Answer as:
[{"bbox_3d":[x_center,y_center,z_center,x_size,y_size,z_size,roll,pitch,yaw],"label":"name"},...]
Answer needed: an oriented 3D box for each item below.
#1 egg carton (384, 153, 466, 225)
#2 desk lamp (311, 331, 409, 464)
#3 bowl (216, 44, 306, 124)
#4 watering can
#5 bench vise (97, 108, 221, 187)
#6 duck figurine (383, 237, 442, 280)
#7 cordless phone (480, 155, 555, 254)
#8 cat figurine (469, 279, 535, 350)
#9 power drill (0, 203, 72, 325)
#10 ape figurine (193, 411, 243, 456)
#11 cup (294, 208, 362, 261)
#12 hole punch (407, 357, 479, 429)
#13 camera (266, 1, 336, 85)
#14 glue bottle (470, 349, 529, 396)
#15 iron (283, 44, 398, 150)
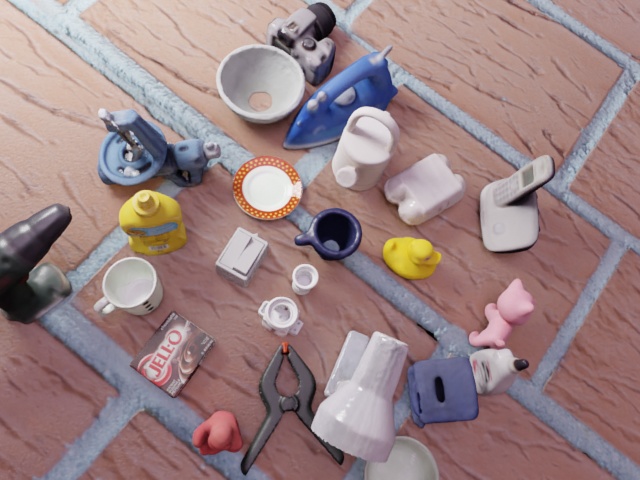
[{"bbox_3d":[0.200,-0.096,1.089,0.150,0.069,0.107,-32,78,-18],"label":"egg carton"},{"bbox_3d":[0.067,0.229,0.877,0.118,0.213,0.203,23,69,0],"label":"desk lamp"},{"bbox_3d":[-0.114,-0.287,1.104,0.167,0.074,0.167,3,70,-8],"label":"bowl"},{"bbox_3d":[0.085,-0.165,1.029,0.101,0.194,0.173,10,70,-5],"label":"watering can"},{"bbox_3d":[-0.279,-0.167,0.958,0.208,0.219,0.121,-22,75,-15],"label":"bench vise"},{"bbox_3d":[0.169,0.024,1.033,0.104,0.086,0.077,23,69,0],"label":"duck figurine"},{"bbox_3d":[0.367,-0.063,1.042,0.094,0.185,0.147,2,70,-8],"label":"cordless phone"},{"bbox_3d":[0.329,0.138,1.002,0.067,0.117,0.128,31,69,3],"label":"cat figurine"},{"bbox_3d":[-0.452,0.052,0.860,0.230,0.208,0.075,-41,81,-19],"label":"power drill"},{"bbox_3d":[-0.154,0.302,0.882,0.078,0.092,0.076,28,69,2],"label":"ape figurine"},{"bbox_3d":[0.009,0.004,1.010,0.118,0.095,0.091,-11,73,-12],"label":"cup"},{"bbox_3d":[0.203,0.254,0.955,0.101,0.091,0.108,-2,71,-10],"label":"hole punch"},{"bbox_3d":[-0.017,-0.413,1.149,0.143,0.100,0.137,40,70,6],"label":"camera"},{"bbox_3d":[0.298,0.212,0.941,0.037,0.173,0.078,-9,72,-12],"label":"glue bottle"},{"bbox_3d":[0.038,-0.272,1.087,0.259,0.141,0.118,-38,80,-19],"label":"iron"}]
